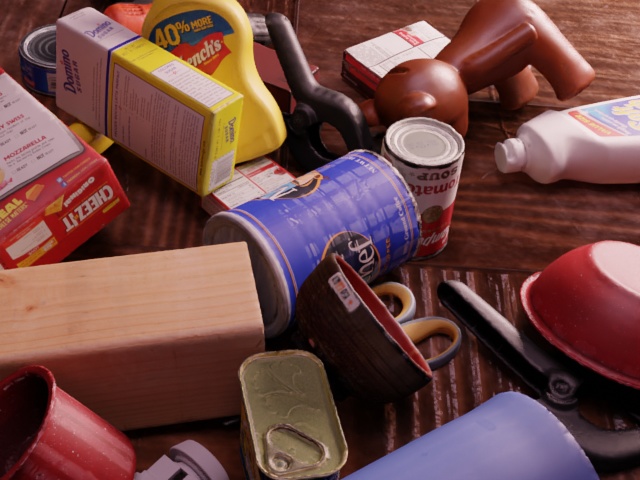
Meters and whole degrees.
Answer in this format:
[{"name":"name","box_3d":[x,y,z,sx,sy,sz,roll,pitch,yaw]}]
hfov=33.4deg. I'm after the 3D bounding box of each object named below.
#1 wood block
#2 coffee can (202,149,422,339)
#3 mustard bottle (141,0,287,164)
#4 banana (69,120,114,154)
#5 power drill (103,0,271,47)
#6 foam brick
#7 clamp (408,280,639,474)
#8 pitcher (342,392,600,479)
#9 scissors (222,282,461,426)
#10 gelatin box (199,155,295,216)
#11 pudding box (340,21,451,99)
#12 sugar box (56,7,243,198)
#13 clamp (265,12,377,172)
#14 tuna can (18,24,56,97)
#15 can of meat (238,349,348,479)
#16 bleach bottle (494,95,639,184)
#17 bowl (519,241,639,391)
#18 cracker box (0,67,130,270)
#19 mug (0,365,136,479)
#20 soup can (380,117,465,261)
[{"name":"wood block","box_3d":[-0.145,0.073,0.740,0.206,0.091,0.090,-7,42,-8]},{"name":"coffee can","box_3d":[-0.005,0.001,0.834,0.140,0.103,0.103,-27,51,-31]},{"name":"mustard bottle","box_3d":[-0.102,-0.160,0.927,0.096,0.191,0.058,-14,16,16]},{"name":"banana","box_3d":[-0.225,-0.092,0.967,0.070,0.037,0.197,3,37,27]},{"name":"power drill","box_3d":[-0.159,-0.253,1.121,0.184,0.057,0.188,-3,37,-31]},{"name":"foam brick","box_3d":[-0.047,-0.147,1.030,0.078,0.051,0.052,26,47,21]},{"name":"clamp","box_3d":[0.167,0.108,0.780,0.210,0.036,0.164,9,50,1]},{"name":"pitcher","box_3d":[0.045,0.192,0.606,0.242,0.149,0.145,-21,54,-21]},{"name":"scissors","box_3d":[0.010,0.081,0.811,0.201,0.016,0.096,-10,47,-18]},{"name":"gelatin box","box_3d":[-0.050,-0.030,0.918,0.073,0.030,0.089,-28,50,-31]},{"name":"pudding box","box_3d":[0.091,-0.174,1.084,0.113,0.039,0.090,-26,52,-27]},{"name":"sugar box","box_3d":[-0.148,-0.118,0.904,0.176,0.093,0.048,34,46,22]},{"name":"clamp","box_3d":[-0.011,-0.121,0.960,0.171,0.120,0.039,32,34,13]},{"name":"tuna can","box_3d":[-0.254,-0.180,1.058,0.086,0.034,0.086,3,42,-3]},{"name":"can of meat","box_3d":[-0.021,0.138,0.696,0.057,0.084,0.102,-5,43,-12]},{"name":"bleach bottle","box_3d":[0.288,-0.089,0.994,0.250,0.068,0.102,-9,42,-12]},{"name":"bowl","box_3d":[0.237,0.047,0.810,0.162,0.055,0.162,14,28,-8]},{"name":"cracker box","box_3d":[-0.283,-0.049,0.859,0.164,0.072,0.214,-41,57,-17]},{"name":"mug","box_3d":[-0.178,0.140,0.670,0.117,0.081,0.093,-14,45,39]},{"name":"soup can","box_3d":[0.081,-0.043,0.891,0.068,0.102,0.068,3,42,-3]}]
